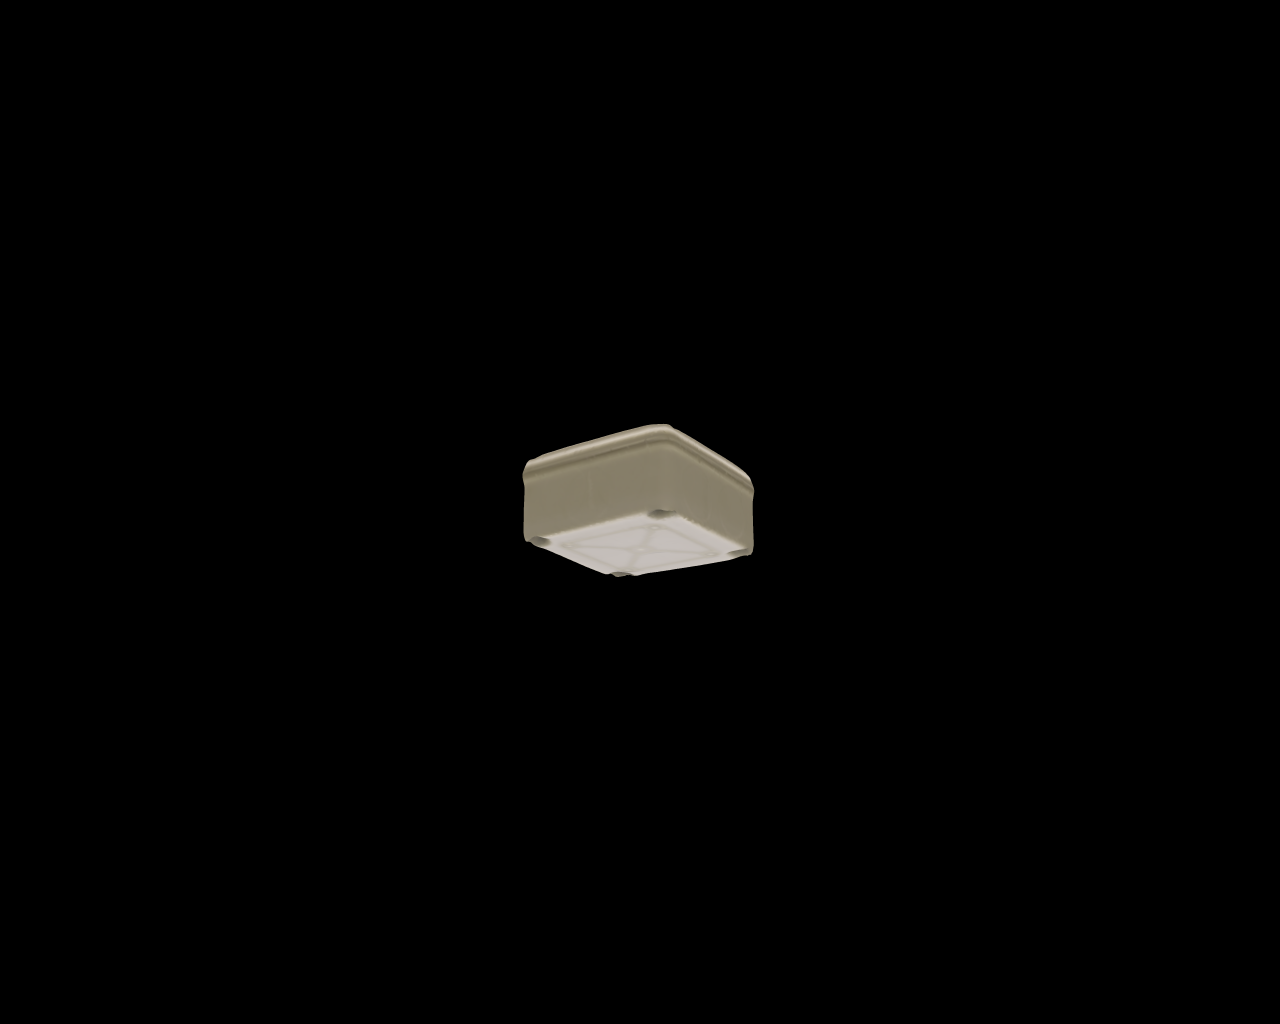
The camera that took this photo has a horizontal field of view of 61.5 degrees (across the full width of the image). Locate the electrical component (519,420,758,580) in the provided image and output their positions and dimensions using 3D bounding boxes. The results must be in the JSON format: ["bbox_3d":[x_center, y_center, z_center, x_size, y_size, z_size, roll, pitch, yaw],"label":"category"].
[{"bbox_3d":[0.001,-0.003,0.650,0.108,0.056,0.108,-12,-23,31],"label":"electrical component"}]
